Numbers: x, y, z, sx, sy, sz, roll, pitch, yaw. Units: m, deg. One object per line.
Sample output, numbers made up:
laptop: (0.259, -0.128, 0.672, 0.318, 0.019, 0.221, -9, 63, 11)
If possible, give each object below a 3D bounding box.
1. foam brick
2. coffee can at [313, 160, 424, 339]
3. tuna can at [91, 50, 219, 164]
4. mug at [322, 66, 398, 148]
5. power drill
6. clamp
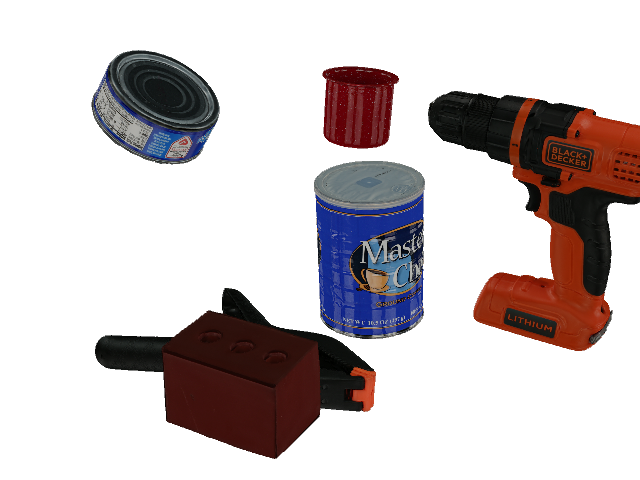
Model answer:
foam brick: (-0.045, 0.082, 0.617, 0.078, 0.051, 0.052, 14, 28, 24)
coffee can: (0.047, 0.007, 1.014, 0.103, 0.140, 0.103, -2, 26, 1)
tuna can: (-0.115, -0.095, 0.754, 0.085, 0.086, 0.034, 0, -42, -39)
mug: (0.053, -0.165, 1.312, 0.093, 0.081, 0.117, 16, 26, 28)
power drill: (0.164, -0.017, 0.820, 0.185, 0.188, 0.057, 17, 34, 26)
clamp: (-0.045, 0.085, 0.831, 0.210, 0.036, 0.164, 12, 20, 26)
